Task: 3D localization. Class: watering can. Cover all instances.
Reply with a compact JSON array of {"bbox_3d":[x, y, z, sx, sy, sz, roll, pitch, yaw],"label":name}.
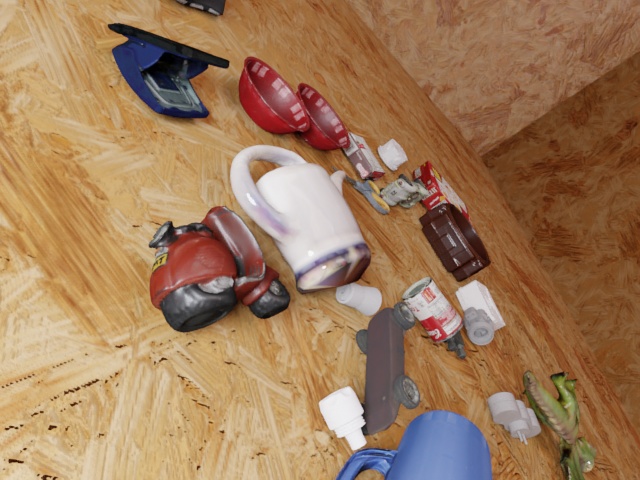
[{"bbox_3d":[0.002,-0.038,0.752,0.103,0.226,0.348,-35,-14,25],"label":"watering can"}]

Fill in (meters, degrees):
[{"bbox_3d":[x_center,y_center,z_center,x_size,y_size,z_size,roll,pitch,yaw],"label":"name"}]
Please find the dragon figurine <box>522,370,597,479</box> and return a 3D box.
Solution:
[{"bbox_3d":[0.523,0.423,1.101,0.121,0.248,0.406,-27,-34,28],"label":"dragon figurine"}]
